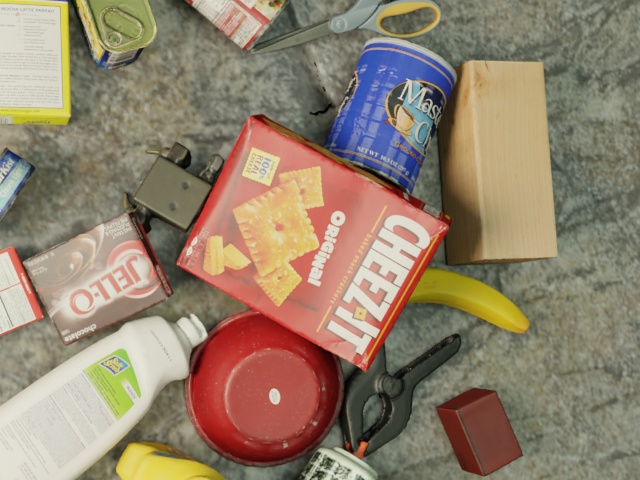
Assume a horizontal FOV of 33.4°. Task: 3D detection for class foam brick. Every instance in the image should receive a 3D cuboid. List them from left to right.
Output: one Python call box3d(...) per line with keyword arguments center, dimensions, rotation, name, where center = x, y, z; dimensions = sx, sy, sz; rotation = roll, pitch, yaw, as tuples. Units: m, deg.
box3d(center=(0.167, 0.201, 1.126), dimensions=(0.051, 0.053, 0.078), rotation=(-25, 94, -19), name="foam brick")

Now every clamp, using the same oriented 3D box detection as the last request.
box3d(center=(0.078, 0.148, 1.109), dimensions=(0.120, 0.039, 0.171), rotation=(19, 82, -11), name="clamp")

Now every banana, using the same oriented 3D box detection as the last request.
box3d(center=(0.136, 0.063, 1.125), dimensions=(0.197, 0.037, 0.069), rotation=(7, 59, -31), name="banana")

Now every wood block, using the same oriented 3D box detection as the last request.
box3d(center=(0.185, -0.079, 1.137), dimensions=(0.090, 0.090, 0.206), rotation=(-2, 85, -19), name="wood block")

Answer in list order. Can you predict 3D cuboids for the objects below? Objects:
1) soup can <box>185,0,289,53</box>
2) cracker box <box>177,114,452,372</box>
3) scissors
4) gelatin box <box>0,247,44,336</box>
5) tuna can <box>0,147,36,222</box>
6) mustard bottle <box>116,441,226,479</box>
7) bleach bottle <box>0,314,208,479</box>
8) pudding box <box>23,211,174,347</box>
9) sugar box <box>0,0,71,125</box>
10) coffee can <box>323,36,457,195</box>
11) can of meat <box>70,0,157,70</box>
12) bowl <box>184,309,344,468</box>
box3d(center=(-0.091, -0.247, 1.071), dimensions=(0.102, 0.069, 0.068), rotation=(39, 75, -11), name="soup can")
box3d(center=(-0.007, 0.001, 1.016), dimensions=(0.214, 0.072, 0.164), rotation=(29, 102, 4), name="cracker box")
box3d(center=(0.027, -0.243, 1.100), dimensions=(0.201, 0.016, 0.096), rotation=(-3, 111, -5), name="scissors")
box3d(center=(-0.312, 0.056, 0.991), dimensions=(0.089, 0.030, 0.073), rotation=(-24, 94, -18), name="gelatin box")
box3d(center=(-0.297, -0.041, 0.975), dimensions=(0.033, 0.086, 0.086), rotation=(34, 76, -15), name="tuna can")
box3d(center=(-0.123, 0.223, 0.953), dimensions=(0.096, 0.192, 0.058), rotation=(32, 76, -13), name="mustard bottle")
box3d(center=(-0.210, 0.157, 1.000), dimensions=(0.250, 0.068, 0.102), rotation=(-34, 97, -20), name="bleach bottle")
box3d(center=(-0.207, 0.036, 1.003), dimensions=(0.113, 0.039, 0.090), rotation=(-25, 93, 7), name="pudding box")
box3d(center=(-0.286, -0.200, 1.015), dimensions=(0.093, 0.048, 0.176), rotation=(0, 82, -18), name="sugar box")
box3d(center=(0.069, -0.122, 1.095), dimensions=(0.102, 0.103, 0.140), rotation=(25, 78, -15), name="coffee can")
box3d(center=(-0.201, -0.220, 1.023), dimensions=(0.057, 0.084, 0.102), rotation=(-20, 91, -19), name="can of meat")
box3d(center=(-0.050, 0.148, 1.042), dimensions=(0.162, 0.055, 0.162), rotation=(0, 92, -10), name="bowl")
